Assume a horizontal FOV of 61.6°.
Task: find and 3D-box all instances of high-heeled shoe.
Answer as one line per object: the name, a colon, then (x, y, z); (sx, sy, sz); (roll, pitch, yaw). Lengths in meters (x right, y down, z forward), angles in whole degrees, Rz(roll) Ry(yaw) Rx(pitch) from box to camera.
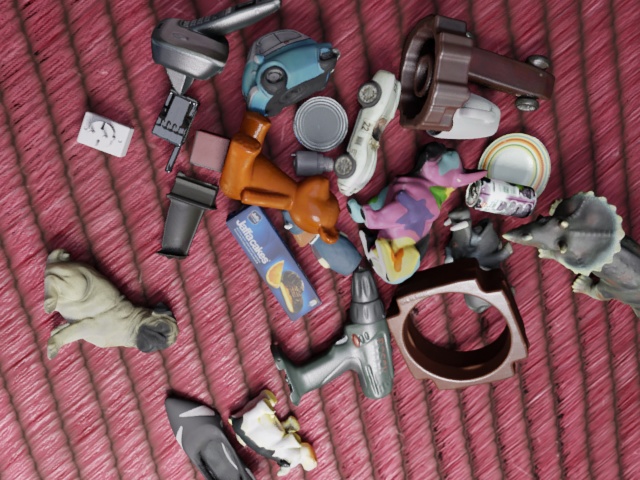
high-heeled shoe: (-0.174, 0.369, 0.884); (0.086, 0.145, 0.248); (-43, 106, 0)

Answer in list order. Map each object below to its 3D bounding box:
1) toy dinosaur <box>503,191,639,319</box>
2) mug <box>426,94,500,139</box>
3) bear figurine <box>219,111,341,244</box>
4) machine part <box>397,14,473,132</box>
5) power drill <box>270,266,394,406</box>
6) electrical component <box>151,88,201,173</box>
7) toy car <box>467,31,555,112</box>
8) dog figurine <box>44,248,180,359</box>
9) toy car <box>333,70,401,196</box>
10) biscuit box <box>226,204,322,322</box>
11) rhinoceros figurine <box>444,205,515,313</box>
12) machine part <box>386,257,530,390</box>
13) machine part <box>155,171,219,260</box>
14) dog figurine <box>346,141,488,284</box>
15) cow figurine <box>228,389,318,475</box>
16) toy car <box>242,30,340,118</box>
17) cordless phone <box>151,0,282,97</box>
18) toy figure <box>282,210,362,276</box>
toy dinosaur: (0.495, 0.045, 0.902); (0.405, 0.192, 0.131); (32, 96, -12)
mug: (0.241, -0.201, 0.863); (0.107, 0.110, 0.080); (3, 94, -23)
bear figurine: (-0.045, -0.084, 0.795); (0.196, 0.120, 0.131); (21, 127, -5)
machine part: (0.169, -0.247, 0.809); (0.056, 0.179, 0.179); (3, 100, -13)
power drill: (0.022, 0.179, 0.919); (0.207, 0.086, 0.231); (-21, 103, -11)
electrical component: (-0.224, -0.165, 0.812); (0.048, 0.075, 0.119); (25, 99, -14)
toy car: (0.285, -0.273, 0.879); (0.202, 0.053, 0.089); (14, 85, -9)
dog figurine: (-0.324, 0.096, 0.844); (0.190, 0.121, 0.172); (-4, 105, -22)
toy car: (0.075, -0.166, 0.849); (0.056, 0.073, 0.201); (21, 98, 19)
biscuit box: (-0.076, 0.032, 0.878); (0.063, 0.059, 0.202); (-33, 104, -1)
rhinoceros figurine: (0.270, 0.030, 0.930); (0.112, 0.073, 0.190); (-15, 105, 5)
machine part: (0.228, 0.140, 0.895); (0.202, 0.087, 0.200); (-18, 109, 25)
machine part: (-0.214, -0.033, 0.856); (0.084, 0.039, 0.138); (21, 95, -17)
dog figurine: (0.169, -0.050, 0.878); (0.219, 0.108, 0.191); (-25, 101, -6)
cow figurine: (-0.080, 0.349, 0.934); (0.098, 0.068, 0.167); (-36, 101, 5)
toy car: (-0.056, -0.261, 0.806); (0.162, 0.109, 0.103); (-31, 86, -11)
cordless phone: (-0.136, -0.289, 0.755); (0.184, 0.147, 0.088); (-20, 123, 8)
toy figure: (-0.002, -0.002, 0.884); (0.154, 0.064, 0.058); (39, 131, -9)
